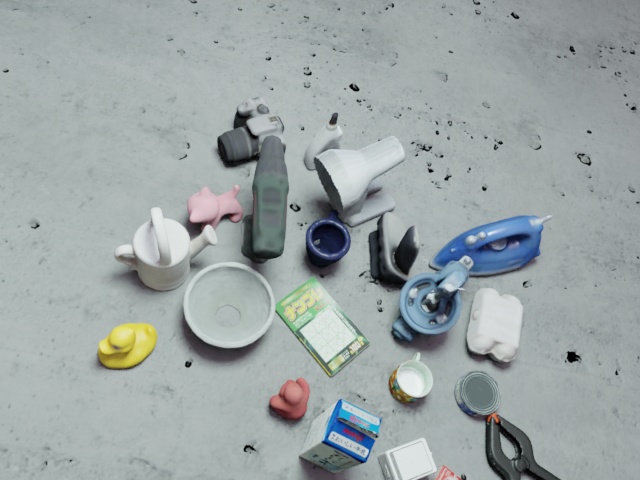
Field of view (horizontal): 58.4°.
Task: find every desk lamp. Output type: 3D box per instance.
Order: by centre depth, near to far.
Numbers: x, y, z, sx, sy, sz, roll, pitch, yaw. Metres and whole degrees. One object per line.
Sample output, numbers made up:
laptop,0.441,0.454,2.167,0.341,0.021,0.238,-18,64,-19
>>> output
desk lamp,0.080,-0.123,1.181,0.204,0.213,0.118,-23,71,-23

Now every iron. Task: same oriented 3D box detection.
iron,0.371,0.002,1.231,0.259,0.141,0.118,-13,67,-19

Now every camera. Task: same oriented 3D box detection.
camera,-0.156,-0.234,1.243,0.137,0.100,0.143,-21,71,-22

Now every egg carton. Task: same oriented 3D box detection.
egg carton,0.359,0.174,1.183,0.107,0.069,0.150,19,61,-4

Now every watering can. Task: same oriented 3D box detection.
watering can,-0.278,0.008,1.038,0.173,0.194,0.101,-31,74,-25

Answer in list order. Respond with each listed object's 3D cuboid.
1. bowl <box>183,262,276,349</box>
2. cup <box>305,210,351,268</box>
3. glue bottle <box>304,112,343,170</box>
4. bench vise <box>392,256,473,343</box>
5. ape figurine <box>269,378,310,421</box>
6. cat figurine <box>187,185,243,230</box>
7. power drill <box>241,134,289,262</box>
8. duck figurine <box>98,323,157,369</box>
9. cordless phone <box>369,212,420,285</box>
bowl,-0.171,0.130,1.071,0.167,0.074,0.167,6,63,-11
cup,0.011,0.004,1.168,0.092,0.095,0.118,15,61,-6
glue bottle,0.016,-0.218,1.236,0.078,0.173,0.037,-20,70,-22
bench vise,0.231,0.087,1.109,0.121,0.219,0.207,27,61,1
ape figurine,-0.050,0.278,1.017,0.078,0.092,0.076,-10,66,-18
cat figurine,-0.212,-0.070,1.137,0.128,0.117,0.067,-30,74,-25
power drill,-0.105,-0.056,1.104,0.076,0.208,0.229,3,63,-12
duck figurine,-0.338,0.176,1.001,0.105,0.086,0.077,-23,71,-23
cordless phone,0.167,-0.003,1.158,0.094,0.185,0.147,1,64,-13
